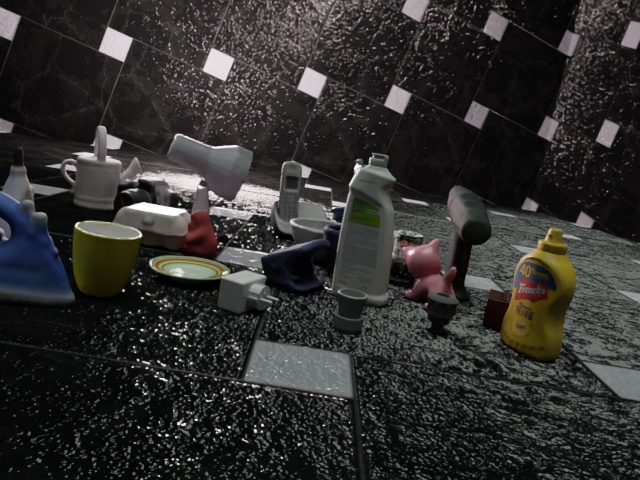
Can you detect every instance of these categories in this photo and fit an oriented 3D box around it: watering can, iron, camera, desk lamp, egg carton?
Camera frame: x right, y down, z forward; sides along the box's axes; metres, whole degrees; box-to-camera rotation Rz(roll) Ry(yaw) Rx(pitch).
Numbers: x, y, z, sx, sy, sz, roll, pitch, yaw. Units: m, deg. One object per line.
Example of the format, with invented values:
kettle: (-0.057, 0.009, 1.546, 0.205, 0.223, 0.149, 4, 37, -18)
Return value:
watering can: (-0.521, -0.174, 1.372, 0.100, 0.194, 0.173, 20, 15, 42)
iron: (-0.431, -0.007, 0.742, 0.258, 0.141, 0.119, 11, 11, 7)
camera: (-0.417, -0.097, 1.314, 0.142, 0.101, 0.137, 14, 12, 19)
desk lamp: (-0.260, -0.114, 1.246, 0.204, 0.213, 0.117, 6, 12, -18)
egg carton: (-0.325, -0.028, 1.132, 0.150, 0.069, 0.107, 10, 11, 2)

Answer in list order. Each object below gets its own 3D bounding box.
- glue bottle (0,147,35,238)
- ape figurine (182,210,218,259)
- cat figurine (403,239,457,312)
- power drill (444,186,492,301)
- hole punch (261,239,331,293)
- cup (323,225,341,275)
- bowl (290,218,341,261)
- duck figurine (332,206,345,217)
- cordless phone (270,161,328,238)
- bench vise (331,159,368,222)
glue bottle: (-0.464, -0.056, 0.876, 0.037, 0.173, 0.078, 10, 11, 0)
ape figurine: (-0.227, -0.012, 1.076, 0.076, 0.092, 0.078, 14, 12, 19)
cat figurine: (0.200, 0.057, 1.034, 0.067, 0.118, 0.127, 3, 13, -29)
power drill: (0.273, 0.004, 1.130, 0.075, 0.208, 0.229, 9, 11, -2)
hole punch: (-0.045, 0.035, 1.000, 0.100, 0.091, 0.109, 15, 12, 24)
cup: (0.055, 0.024, 1.134, 0.118, 0.095, 0.091, 0, 15, -41)
bowl: (0.011, 0.004, 1.248, 0.167, 0.075, 0.167, 10, 11, -2)
duck figurine: (0.072, -0.046, 1.529, 0.105, 0.086, 0.077, 5, 12, -22)
cordless phone: (-0.044, -0.097, 1.424, 0.148, 0.185, 0.093, 4, 13, -29)
bench vise: (0.113, -0.078, 1.375, 0.122, 0.220, 0.206, -1, 15, -43)
